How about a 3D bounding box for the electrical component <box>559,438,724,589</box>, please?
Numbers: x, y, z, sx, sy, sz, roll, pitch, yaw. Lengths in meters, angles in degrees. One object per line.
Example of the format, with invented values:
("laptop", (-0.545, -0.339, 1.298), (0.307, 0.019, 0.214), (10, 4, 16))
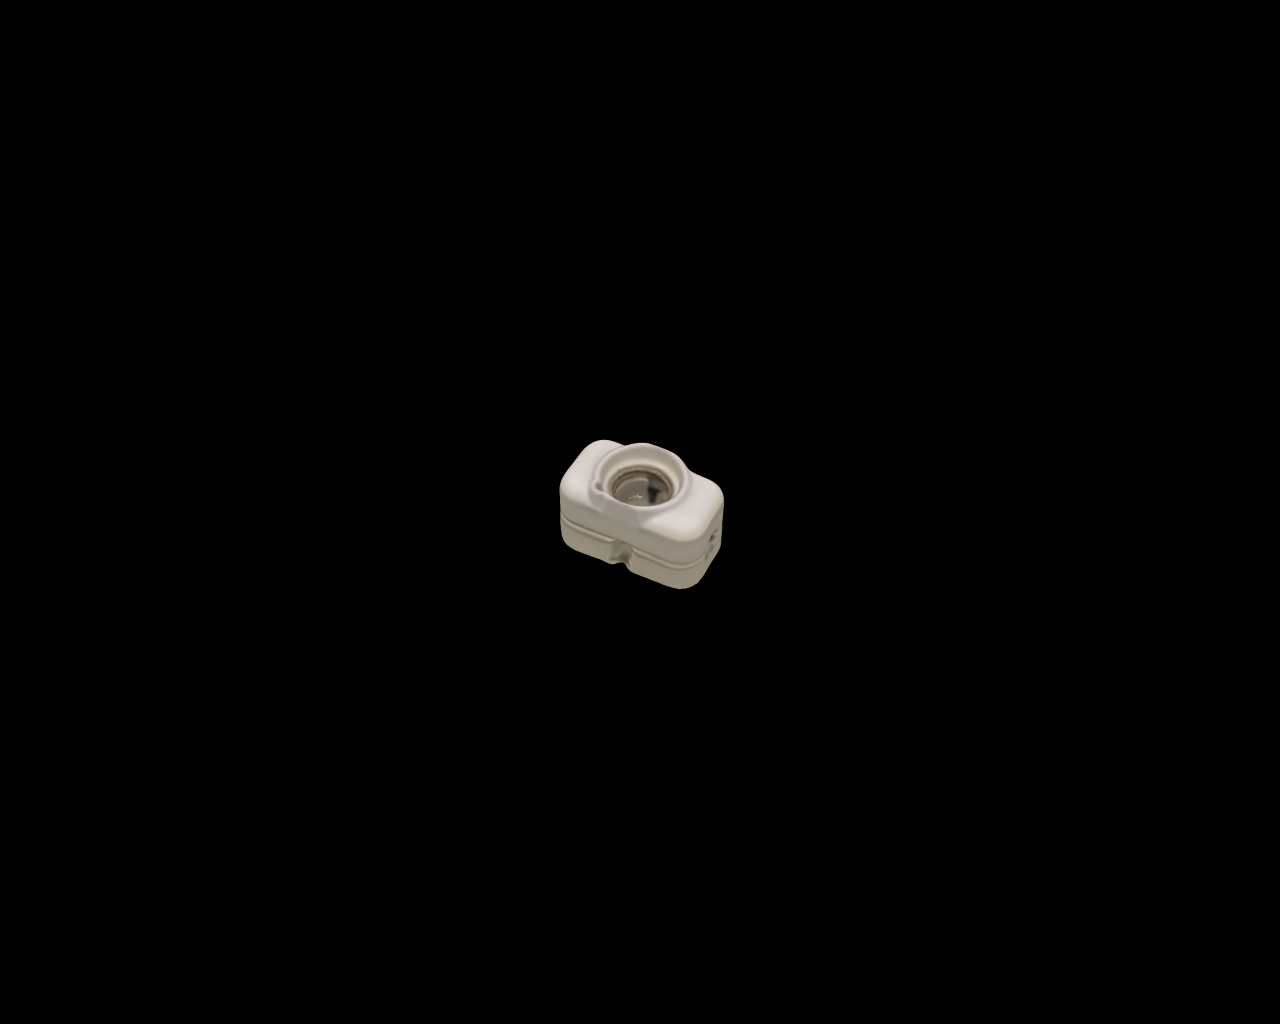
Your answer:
("electrical component", (0.001, -0.003, 0.650), (0.095, 0.054, 0.059), (22, -38, 18))
